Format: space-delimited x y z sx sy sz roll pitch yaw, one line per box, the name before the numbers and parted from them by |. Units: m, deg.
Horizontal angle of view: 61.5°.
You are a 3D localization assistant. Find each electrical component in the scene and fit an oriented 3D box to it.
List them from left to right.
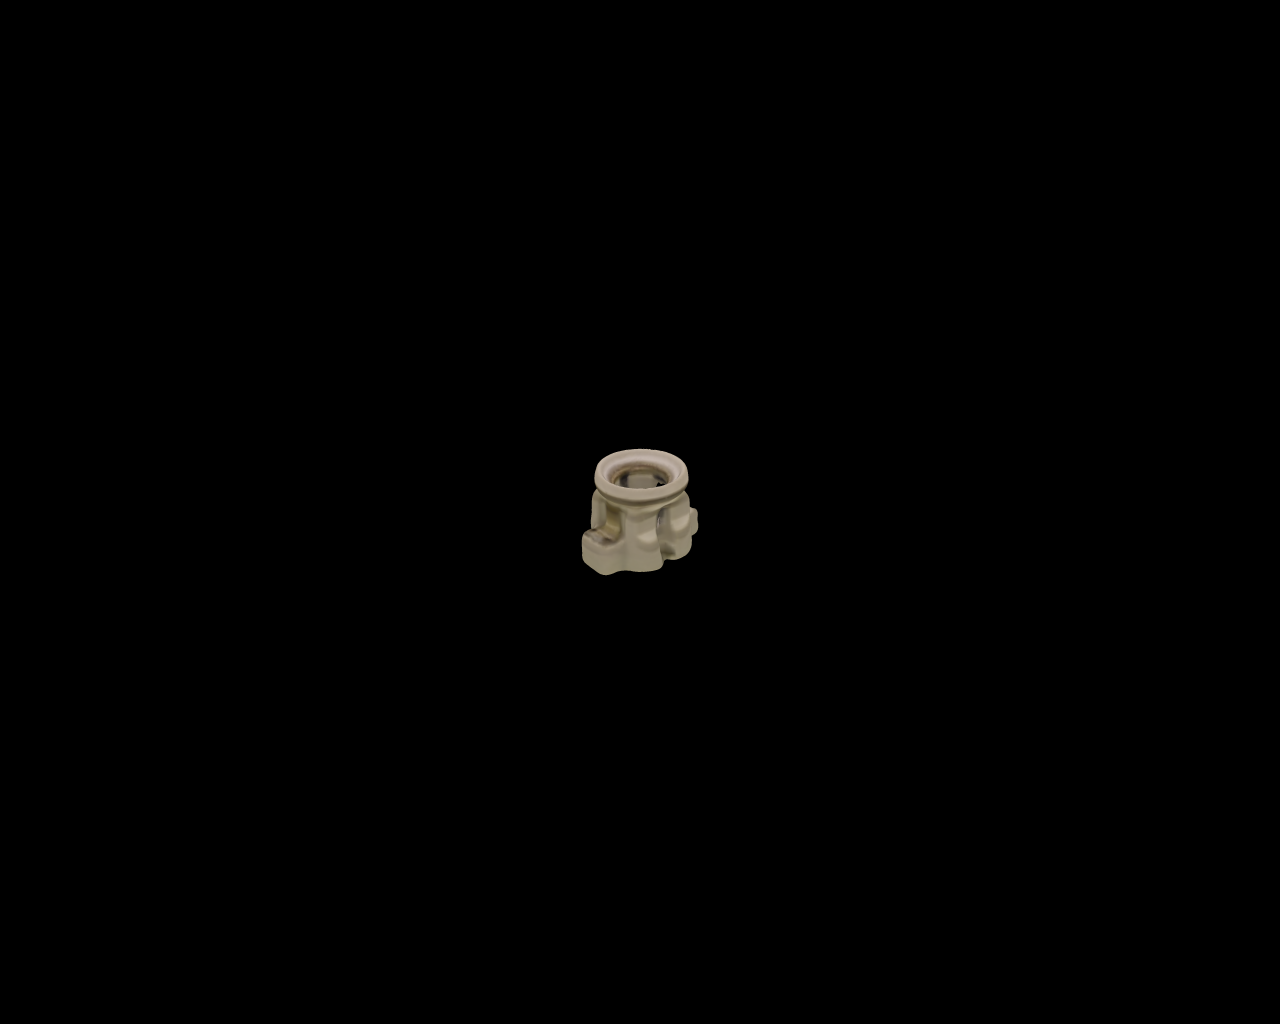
electrical component | 0.001 -0.003 0.650 0.078 0.056 0.058 -22 37 -33
